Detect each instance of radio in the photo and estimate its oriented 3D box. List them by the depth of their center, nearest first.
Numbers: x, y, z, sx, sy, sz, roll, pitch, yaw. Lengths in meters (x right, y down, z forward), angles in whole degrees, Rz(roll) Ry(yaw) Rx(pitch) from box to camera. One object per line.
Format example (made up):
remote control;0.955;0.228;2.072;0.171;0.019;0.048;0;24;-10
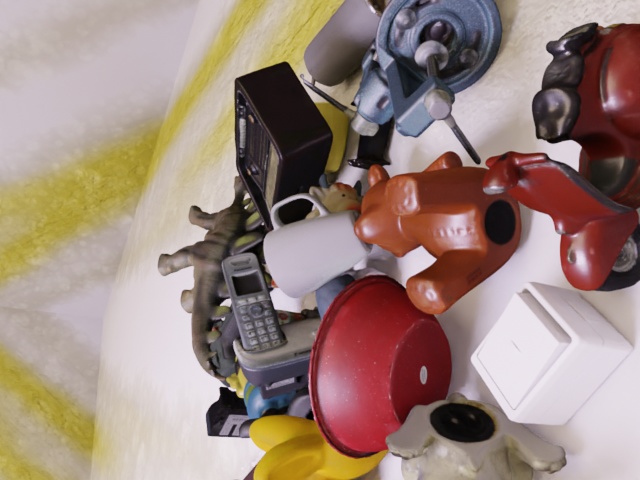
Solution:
radio;-0.057;-0.113;0.707;0.131;0.073;0.229;61;161;16

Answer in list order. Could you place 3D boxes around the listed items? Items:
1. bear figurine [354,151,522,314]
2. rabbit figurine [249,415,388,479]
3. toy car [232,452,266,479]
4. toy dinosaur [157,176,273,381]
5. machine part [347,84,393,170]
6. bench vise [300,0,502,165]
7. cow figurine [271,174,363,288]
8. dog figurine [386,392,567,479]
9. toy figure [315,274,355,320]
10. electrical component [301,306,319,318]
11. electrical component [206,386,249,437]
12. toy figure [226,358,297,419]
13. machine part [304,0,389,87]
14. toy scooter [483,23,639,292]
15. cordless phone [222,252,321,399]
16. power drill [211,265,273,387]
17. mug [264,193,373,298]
bear figurine;0.082;-0.017;0.504;0.196;0.132;0.120;9;114;58
rabbit figurine;-0.002;0.240;0.561;0.173;0.162;0.122;-54;18;9
toy car;-0.086;0.354;0.758;0.202;0.053;0.089;-57;43;29
toy dinosaur;-0.151;0.032;0.846;0.199;0.105;0.472;-20;39;23
machine part;0.069;-0.155;0.691;0.084;0.039;0.139;-11;66;53
bench vise;0.092;-0.168;0.537;0.223;0.128;0.241;-39;27;31
cow figurine;0.003;-0.005;0.710;0.195;0.085;0.127;-27;61;59
dog figurine;0.106;0.234;0.398;0.172;0.121;0.190;-44;-44;-61
toy figure;0.049;0.110;0.565;0.064;0.058;0.154;-36;73;32
electrical component;-0.005;0.123;0.732;0.094;0.021;0.063;-4;75;65
electrical component;-0.151;0.297;0.889;0.119;0.075;0.048;-59;31;26
toy figure;-0.072;0.206;0.768;0.089;0.082;0.180;-60;24;8
machine part;0.047;-0.287;0.746;0.243;0.079;0.079;-28;55;59
toy scooter;0.166;-0.062;0.343;0.075;0.135;0.183;4;81;66
cordless phone;-0.042;0.087;0.663;0.088;0.147;0.184;98;155;-54
power drill;-0.164;0.137;0.981;0.207;0.086;0.232;-64;29;18
mug;-0.001;-0.002;0.600;0.107;0.081;0.109;-21;90;19
